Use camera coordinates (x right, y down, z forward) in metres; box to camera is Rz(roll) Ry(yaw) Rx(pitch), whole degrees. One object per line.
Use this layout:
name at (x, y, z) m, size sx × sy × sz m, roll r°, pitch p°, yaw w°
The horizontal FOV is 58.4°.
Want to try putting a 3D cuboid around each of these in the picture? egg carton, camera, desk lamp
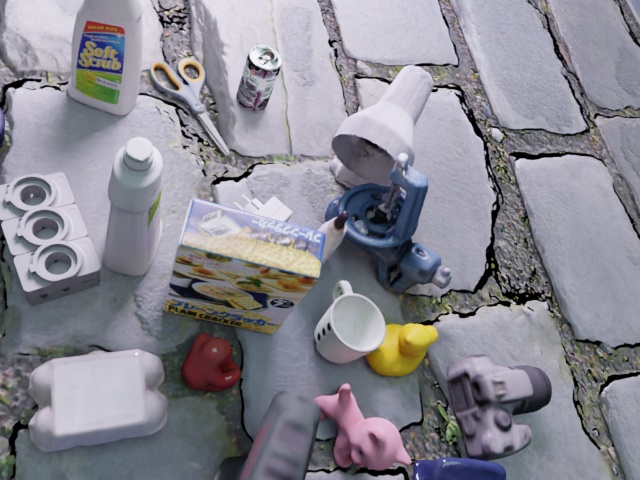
egg carton at (-0.257, 0.184, 0.670) m, size 0.151 × 0.069 × 0.107 m, roll -4°, pitch 66°, yaw -22°
camera at (0.275, 0.235, 0.828) m, size 0.137 × 0.100 × 0.143 m, roll -1°, pitch 65°, yaw -21°
desk lamp at (0.092, -0.158, 0.890) m, size 0.118 × 0.213 × 0.203 m, roll 32°, pitch 58°, yaw -3°

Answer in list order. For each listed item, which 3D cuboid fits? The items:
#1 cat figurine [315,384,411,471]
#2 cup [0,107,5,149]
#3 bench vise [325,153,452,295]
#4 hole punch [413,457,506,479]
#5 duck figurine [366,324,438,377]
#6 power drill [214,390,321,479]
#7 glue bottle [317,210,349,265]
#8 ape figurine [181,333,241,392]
cat figurine at (0.055, 0.242, 0.731) m, size 0.067 × 0.117 × 0.127 m, roll -23°, pitch 74°, yaw -28°
cup at (-0.461, -0.142, 0.743) m, size 0.092 × 0.095 × 0.117 m, roll -29°, pitch 77°, yaw -30°
bench vise at (0.123, -0.028, 0.833) m, size 0.207 × 0.219 × 0.121 m, roll 28°, pitch 58°, yaw -5°
hole punch at (0.184, 0.339, 0.746) m, size 0.109 × 0.091 × 0.101 m, roll 12°, pitch 61°, yaw -15°
duck figurine at (0.122, 0.150, 0.821) m, size 0.105 × 0.086 × 0.077 m, roll -13°, pitch 70°, yaw -26°
power drill at (-0.072, 0.281, 0.609) m, size 0.076 × 0.208 × 0.230 m, roll 26°, pitch 58°, yaw -6°
glue bottle at (0.007, 0.003, 0.801) m, size 0.037 × 0.173 × 0.078 m, roll 39°, pitch 58°, yaw 2°
ape figurine at (-0.135, 0.150, 0.720) m, size 0.076 × 0.092 × 0.077 m, roll -15°, pitch 71°, yaw -26°
